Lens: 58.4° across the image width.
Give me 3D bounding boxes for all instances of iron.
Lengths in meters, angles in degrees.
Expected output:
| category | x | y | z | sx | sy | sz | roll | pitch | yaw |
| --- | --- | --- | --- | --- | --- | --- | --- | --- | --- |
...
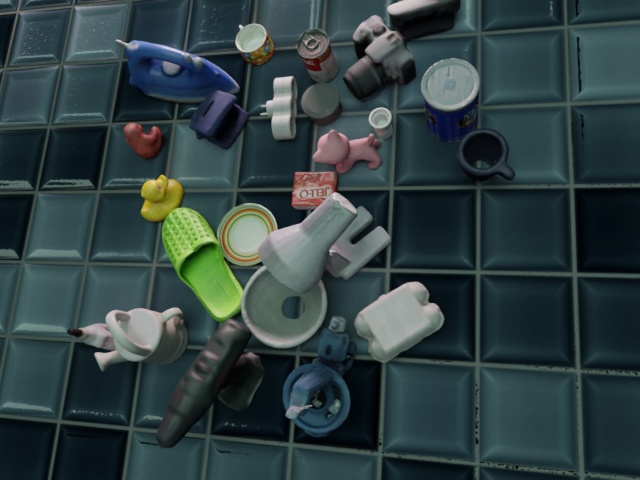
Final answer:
| category | x | y | z | sx | sy | sz | roll | pitch | yaw |
| --- | --- | --- | --- | --- | --- | --- | --- | --- | --- |
| iron | -0.312 | -0.381 | 1.248 | 0.257 | 0.142 | 0.119 | 13 | 79 | 17 |

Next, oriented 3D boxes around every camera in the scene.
| category | x | y | z | sx | sy | sz | roll | pitch | yaw |
| --- | --- | --- | --- | --- | --- | --- | --- | --- | --- |
| camera | 0.105 | -0.366 | 1.163 | 0.137 | 0.101 | 0.143 | -38 | 70 | 2 |

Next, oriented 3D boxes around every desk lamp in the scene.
| category | x | y | z | sx | sy | sz | roll | pitch | yaw |
| --- | --- | --- | --- | --- | --- | --- | --- | --- | --- |
| desk lamp | 0.009 | 0.004 | 1.030 | 0.203 | 0.214 | 0.117 | -41 | 70 | 1 |

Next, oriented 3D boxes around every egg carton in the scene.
| category | x | y | z | sx | sy | sz | roll | pitch | yaw |
| --- | --- | --- | --- | --- | --- | --- | --- | --- | --- |
| egg carton | 0.141 | 0.147 | 1.037 | 0.150 | 0.069 | 0.107 | -34 | 70 | 3 |

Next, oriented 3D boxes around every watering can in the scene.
| category | x | y | z | sx | sy | sz | roll | pitch | yaw |
| --- | --- | --- | --- | --- | --- | --- | --- | --- | --- |
| watering can | -0.341 | 0.186 | 1.079 | 0.100 | 0.194 | 0.173 | 31 | 85 | 19 |

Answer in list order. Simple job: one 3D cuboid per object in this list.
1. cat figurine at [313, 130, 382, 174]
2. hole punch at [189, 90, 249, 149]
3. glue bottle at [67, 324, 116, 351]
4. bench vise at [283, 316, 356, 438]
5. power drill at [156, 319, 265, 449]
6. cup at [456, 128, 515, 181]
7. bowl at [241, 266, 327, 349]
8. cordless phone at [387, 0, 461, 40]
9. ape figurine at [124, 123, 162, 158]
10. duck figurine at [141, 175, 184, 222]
| category | x | y | z | sx | sy | sz | roll | pitch | yaw |
| --- | --- | --- | --- | --- | --- | --- | --- | --- | --- |
| cat figurine | 0.051 | -0.180 | 1.119 | 0.127 | 0.118 | 0.067 | -11 | 73 | 11 |
| hole punch | -0.225 | -0.264 | 1.223 | 0.101 | 0.091 | 0.109 | 30 | 85 | 19 |
| glue bottle | -0.430 | 0.188 | 1.112 | 0.078 | 0.173 | 0.037 | 24 | 82 | 19 |
| bench vise | -0.012 | 0.231 | 0.973 | 0.121 | 0.220 | 0.207 | -5 | 75 | 13 |
| power drill | -0.179 | 0.255 | 1.014 | 0.075 | 0.209 | 0.230 | 24 | 83 | 19 |
| cup | 0.309 | -0.140 | 1.057 | 0.117 | 0.095 | 0.092 | 43 | 89 | 20 |
| bowl | -0.059 | 0.125 | 1.090 | 0.167 | 0.075 | 0.167 | -3 | 75 | 13 |
| cordless phone | 0.201 | -0.493 | 1.128 | 0.147 | 0.185 | 0.094 | -16 | 72 | 10 |
| ape figurine | -0.394 | -0.226 | 1.254 | 0.077 | 0.092 | 0.076 | 5 | 77 | 15 |
| duck figurine | -0.347 | -0.092 | 1.211 | 0.077 | 0.086 | 0.104 | 38 | 87 | 20 |
